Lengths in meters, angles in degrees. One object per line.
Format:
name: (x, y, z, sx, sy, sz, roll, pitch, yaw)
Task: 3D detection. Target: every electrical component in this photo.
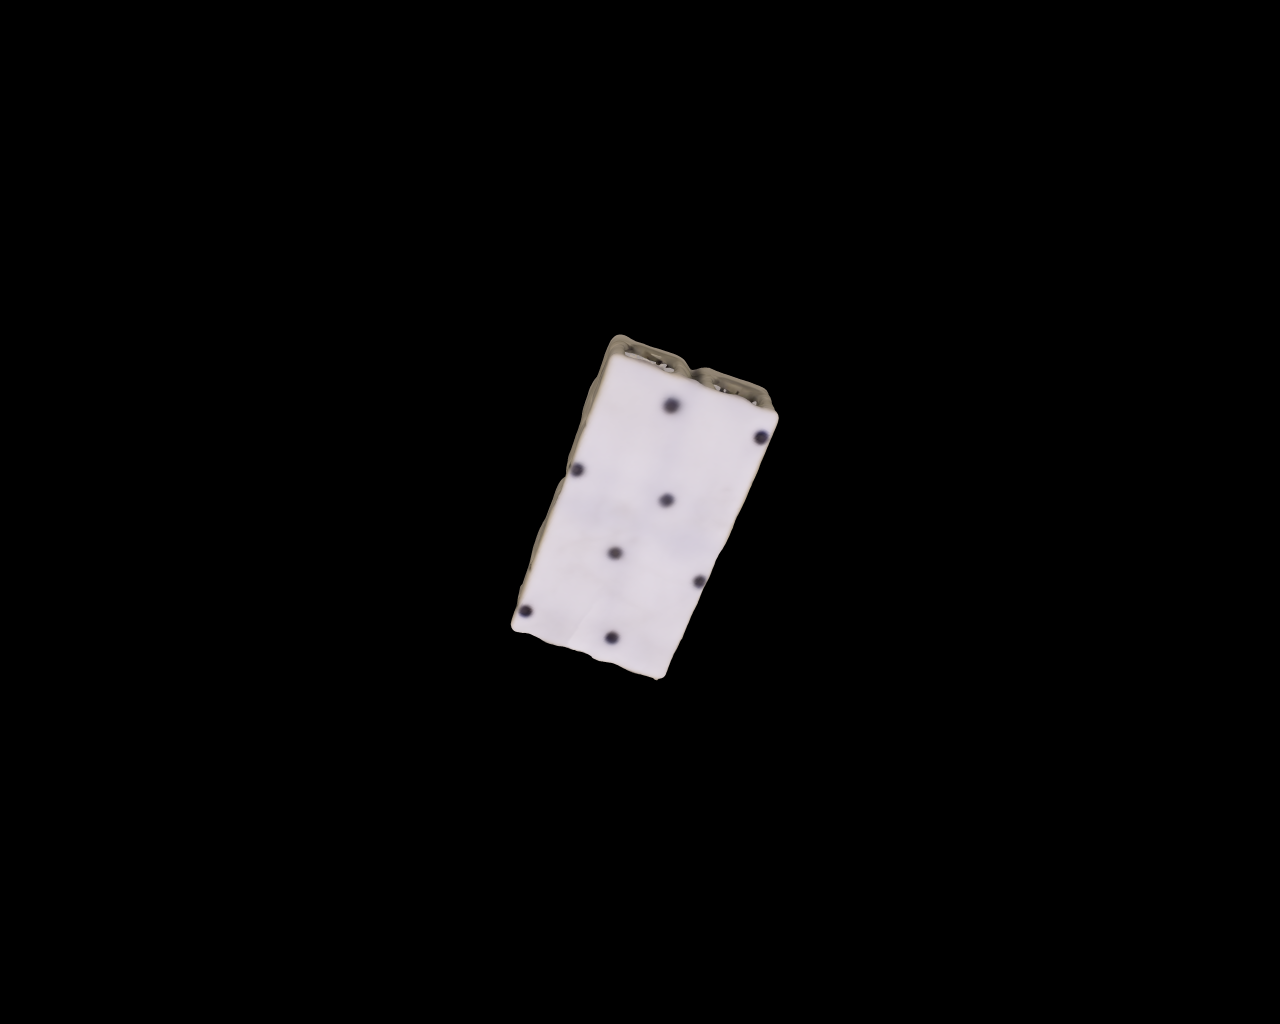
electrical component: (0.001, -0.003, 0.650, 0.105, 0.186, 0.060, 19, 20, -7)
